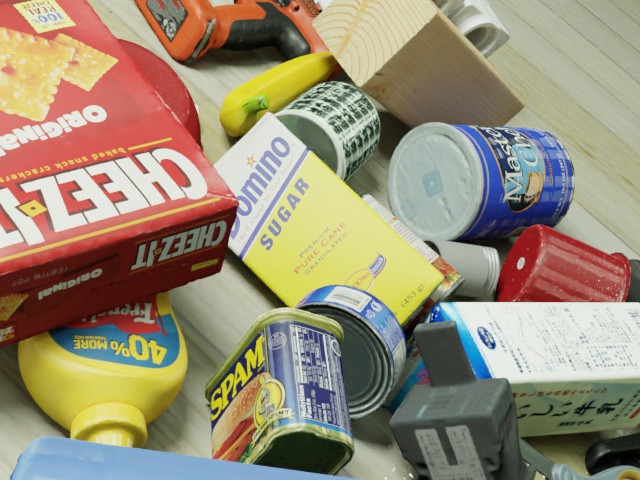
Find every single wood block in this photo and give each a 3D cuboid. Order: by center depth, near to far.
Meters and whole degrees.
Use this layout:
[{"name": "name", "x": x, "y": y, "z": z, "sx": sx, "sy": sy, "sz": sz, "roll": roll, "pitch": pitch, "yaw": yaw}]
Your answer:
[{"name": "wood block", "x": 0.095, "y": -0.158, "z": 0.974, "sx": 0.205, "sy": 0.091, "sz": 0.090, "roll": 27, "pitch": 25, "yaw": -55}]

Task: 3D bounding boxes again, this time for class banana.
[{"name": "banana", "x": -0.040, "y": -0.122, "z": 0.908, "sx": 0.197, "sy": 0.070, "sz": 0.037, "roll": -51, "pitch": 126, "yaw": -62}]

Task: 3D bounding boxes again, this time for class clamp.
[{"name": "clamp", "x": 0.299, "y": 0.170, "z": 0.878, "sx": 0.164, "sy": 0.036, "sz": 0.209, "roll": 30, "pitch": 31, "yaw": 2}]

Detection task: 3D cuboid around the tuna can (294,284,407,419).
[{"name": "tuna can", "x": 0.013, "y": 0.073, "z": 0.703, "sx": 0.086, "sy": 0.086, "sz": 0.033, "roll": 39, "pitch": 34, "yaw": 5}]

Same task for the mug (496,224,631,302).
[{"name": "mug", "x": 0.199, "y": 0.048, "z": 0.903, "sx": 0.081, "sy": 0.093, "sz": 0.117, "roll": 24, "pitch": 72, "yaw": -9}]

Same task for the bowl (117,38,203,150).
[{"name": "bowl", "x": -0.146, "y": -0.094, "z": 0.769, "sx": 0.162, "sy": 0.055, "sz": 0.162, "roll": 20, "pitch": 46, "yaw": -22}]

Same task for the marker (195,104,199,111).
[{"name": "marker", "x": -0.154, "y": -0.118, "z": 0.841, "sx": 0.121, "sy": 0.020, "sz": 0.020, "roll": 19, "pitch": 38, "yaw": -23}]

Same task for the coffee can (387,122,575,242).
[{"name": "coffee can", "x": 0.143, "y": -0.051, "z": 0.945, "sx": 0.140, "sy": 0.103, "sz": 0.103, "roll": -4, "pitch": 51, "yaw": -43}]

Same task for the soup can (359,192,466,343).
[{"name": "soup can", "x": 0.050, "y": 0.021, "z": 0.812, "sx": 0.102, "sy": 0.069, "sz": 0.068, "roll": 42, "pitch": 35, "yaw": 10}]

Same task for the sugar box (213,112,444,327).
[{"name": "sugar box", "x": -0.005, "y": 0.001, "z": 0.763, "sx": 0.176, "sy": 0.093, "sz": 0.048, "roll": 43, "pitch": -2, "yaw": 9}]

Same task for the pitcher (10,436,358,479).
[{"name": "pitcher", "x": -0.029, "y": 0.164, "z": 0.503, "sx": 0.242, "sy": 0.149, "sz": 0.145, "roll": 13, "pitch": 58, "yaw": -7}]

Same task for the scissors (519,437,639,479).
[{"name": "scissors", "x": 0.181, "y": 0.161, "z": 0.754, "sx": 0.201, "sy": 0.016, "sz": 0.096, "roll": 50, "pitch": 47, "yaw": -8}]

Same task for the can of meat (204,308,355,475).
[{"name": "can of meat", "x": -0.025, "y": 0.105, "z": 0.621, "sx": 0.057, "sy": 0.102, "sz": 0.084, "roll": 18, "pitch": 40, "yaw": -25}]

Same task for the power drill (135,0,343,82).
[{"name": "power drill", "x": -0.081, "y": -0.225, "z": 0.995, "sx": 0.187, "sy": 0.057, "sz": 0.184, "roll": -7, "pitch": 53, "yaw": -45}]

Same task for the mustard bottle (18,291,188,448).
[{"name": "mustard bottle", "x": -0.127, "y": 0.056, "z": 0.626, "sx": 0.096, "sy": 0.058, "sz": 0.191, "roll": 13, "pitch": 41, "yaw": -27}]

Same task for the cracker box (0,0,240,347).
[{"name": "cracker box", "x": -0.172, "y": -0.054, "z": 0.621, "sx": 0.163, "sy": 0.072, "sz": 0.214, "roll": -19, "pitch": 57, "yaw": -33}]
